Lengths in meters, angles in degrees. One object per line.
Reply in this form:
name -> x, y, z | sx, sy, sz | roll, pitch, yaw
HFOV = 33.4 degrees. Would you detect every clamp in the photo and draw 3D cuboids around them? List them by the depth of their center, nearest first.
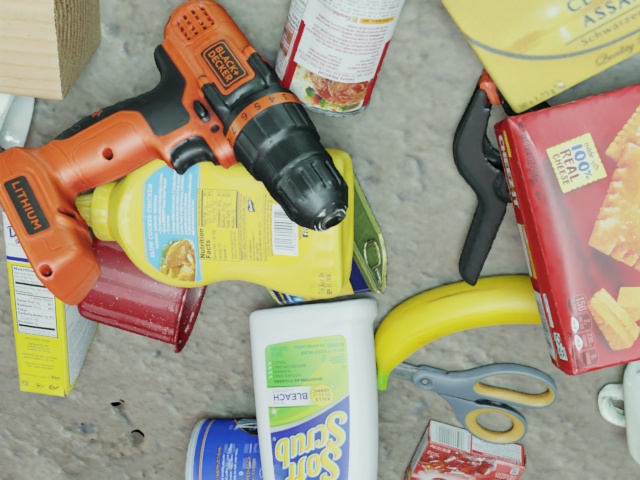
clamp -> 0.149, -0.041, 0.744 | 0.120, 0.039, 0.171 | -6, 125, 10

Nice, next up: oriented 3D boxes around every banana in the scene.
banana -> 0.119, 0.060, 0.826 | 0.198, 0.037, 0.069 | -19, 128, 21

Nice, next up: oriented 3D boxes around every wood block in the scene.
wood block -> -0.255, -0.159, 0.683 | 0.206, 0.090, 0.090 | 7, 127, 3

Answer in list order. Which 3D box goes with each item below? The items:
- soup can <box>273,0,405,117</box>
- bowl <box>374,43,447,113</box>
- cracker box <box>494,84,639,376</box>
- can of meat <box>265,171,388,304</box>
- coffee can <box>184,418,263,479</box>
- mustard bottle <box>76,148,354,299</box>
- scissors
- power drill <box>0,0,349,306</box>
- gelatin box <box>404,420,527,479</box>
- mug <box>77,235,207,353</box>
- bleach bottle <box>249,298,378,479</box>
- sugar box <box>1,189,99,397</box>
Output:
soup can -> 0.014, -0.139, 0.673 | 0.068, 0.068, 0.102 | 16, 127, -4
bowl -> 0.029, -0.159, 0.774 | 0.055, 0.162, 0.162 | 2, 133, -31
cracker box -> 0.232, -0.021, 0.657 | 0.213, 0.072, 0.164 | -14, 92, 3
can of meat -> -0.005, 0.001, 0.778 | 0.084, 0.057, 0.102 | -10, 138, 17
coffee can -> -0.034, 0.203, 0.912 | 0.140, 0.102, 0.103 | -3, 126, 10
mustard bottle -> -0.075, -0.016, 0.709 | 0.192, 0.058, 0.096 | 3, 105, 12
scissors -> 0.094, 0.130, 0.894 | 0.202, 0.016, 0.096 | 4, 127, 6
power drill -> -0.095, -0.041, 0.651 | 0.187, 0.184, 0.057 | -32, 152, -4
gelatin box -> 0.126, 0.202, 0.933 | 0.089, 0.030, 0.073 | 16, 127, -3
mug -> -0.133, 0.034, 0.819 | 0.081, 0.093, 0.117 | 16, 163, 3
bleach bottle -> 0.006, 0.174, 0.822 | 0.103, 0.068, 0.251 | -7, 87, 13
sugar box -> -0.202, 0.024, 0.810 | 0.048, 0.093, 0.176 | 6, 126, 3
